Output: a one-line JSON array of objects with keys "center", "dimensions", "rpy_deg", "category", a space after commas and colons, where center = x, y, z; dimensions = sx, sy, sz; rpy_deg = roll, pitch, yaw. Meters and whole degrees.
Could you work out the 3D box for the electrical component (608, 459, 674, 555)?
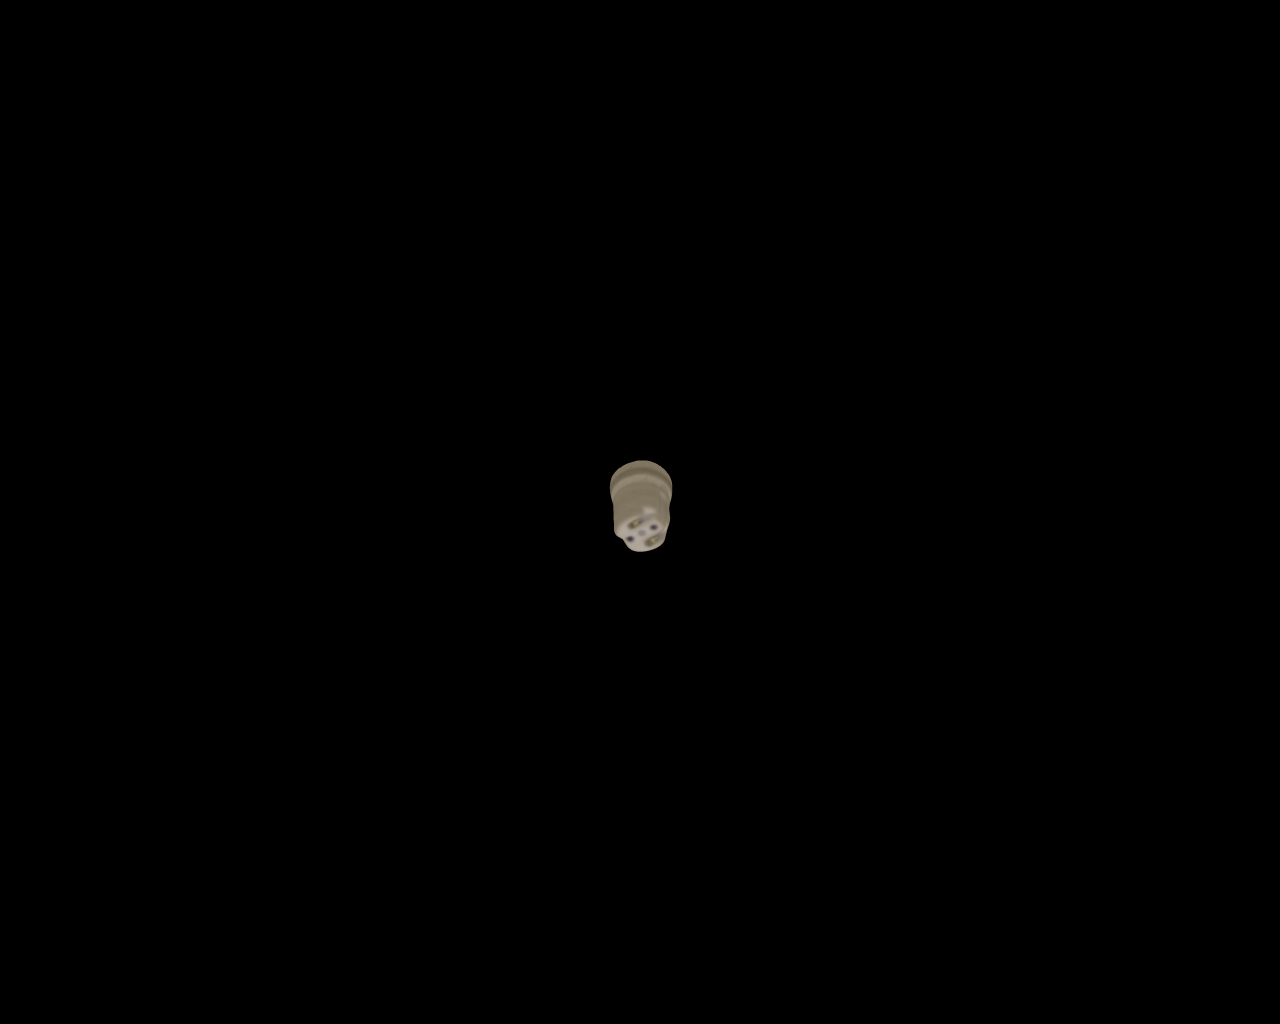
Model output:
[{"center": [0.001, -0.003, 0.650], "dimensions": [0.040, 0.040, 0.046], "rpy_deg": [0, 45, 0], "category": "electrical component"}]
